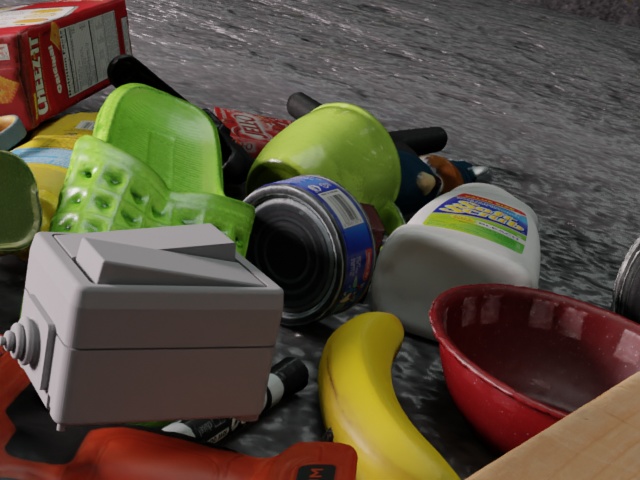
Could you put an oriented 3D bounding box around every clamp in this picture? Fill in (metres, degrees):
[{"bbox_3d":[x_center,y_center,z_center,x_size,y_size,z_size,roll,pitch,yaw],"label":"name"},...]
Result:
[{"bbox_3d":[-0.081,-0.071,0.786,0.120,0.039,0.171,49,7,19],"label":"clamp"},{"bbox_3d":[0.054,-0.086,0.991,0.164,0.036,0.210,10,21,-9],"label":"clamp"}]

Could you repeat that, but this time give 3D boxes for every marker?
[{"bbox_3d":[-0.039,0.080,0.503,0.020,0.020,0.120,23,21,22],"label":"marker"}]

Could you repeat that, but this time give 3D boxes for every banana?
[{"bbox_3d":[0.030,0.081,0.531,0.069,0.037,0.198,27,16,-20],"label":"banana"}]

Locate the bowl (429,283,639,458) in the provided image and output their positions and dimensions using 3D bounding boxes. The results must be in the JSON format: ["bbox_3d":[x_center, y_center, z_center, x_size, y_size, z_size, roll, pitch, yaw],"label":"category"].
[{"bbox_3d":[0.128,0.082,0.560,0.162,0.055,0.162,13,20,-5],"label":"bowl"}]

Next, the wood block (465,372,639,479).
[{"bbox_3d":[0.098,0.125,0.373,0.091,0.090,0.205,28,24,31],"label":"wood block"}]

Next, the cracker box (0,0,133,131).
[{"bbox_3d":[-0.248,-0.128,0.785,0.164,0.072,0.213,-3,18,10],"label":"cracker box"}]

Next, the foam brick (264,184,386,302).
[{"bbox_3d":[-0.005,0.001,0.692,0.078,0.051,0.053,10,20,-11],"label":"foam brick"}]

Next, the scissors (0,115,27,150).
[{"bbox_3d":[-0.257,-0.026,0.615,0.096,0.016,0.201,0,28,38],"label":"scissors"}]

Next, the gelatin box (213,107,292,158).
[{"bbox_3d":[-0.055,-0.086,0.924,0.073,0.030,0.089,9,20,-14],"label":"gelatin box"}]

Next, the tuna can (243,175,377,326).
[{"bbox_3d":[-0.012,0.006,0.622,0.086,0.086,0.033,25,24,28],"label":"tuna can"}]

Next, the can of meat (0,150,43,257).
[{"bbox_3d":[-0.201,-0.011,0.526,0.084,0.057,0.101,-12,-4,44],"label":"can of meat"}]

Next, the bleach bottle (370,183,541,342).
[{"bbox_3d":[0.104,0.001,0.756,0.102,0.068,0.250,18,18,6],"label":"bleach bottle"}]

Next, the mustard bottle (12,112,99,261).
[{"bbox_3d":[-0.155,-0.031,0.663,0.096,0.058,0.191,13,19,0],"label":"mustard bottle"}]

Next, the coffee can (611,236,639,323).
[{"bbox_3d":[0.273,0.050,0.678,0.140,0.103,0.103,9,20,-14],"label":"coffee can"}]

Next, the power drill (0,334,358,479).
[{"bbox_3d":[-0.085,0.097,0.366,0.187,0.057,0.184,15,19,3],"label":"power drill"}]
